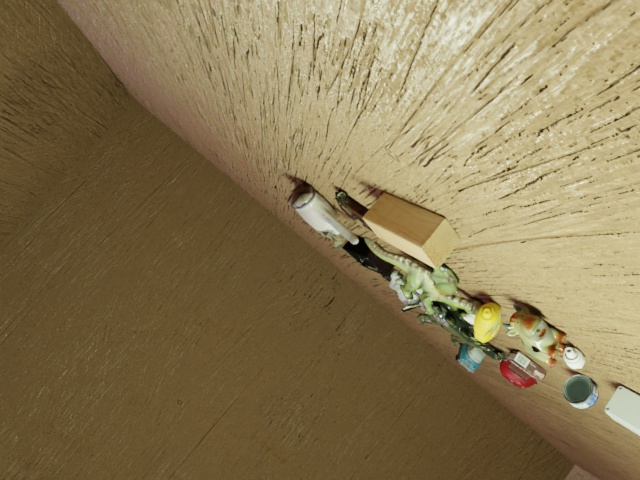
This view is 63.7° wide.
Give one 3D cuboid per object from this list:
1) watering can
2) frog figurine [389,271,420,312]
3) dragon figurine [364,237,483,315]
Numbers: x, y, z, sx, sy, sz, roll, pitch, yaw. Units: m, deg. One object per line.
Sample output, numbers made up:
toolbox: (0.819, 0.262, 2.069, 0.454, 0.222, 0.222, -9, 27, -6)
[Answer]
watering can: (0.006, -0.093, 1.838, 0.221, 0.104, 0.351, 44, 174, -26)
frog figurine: (0.344, 0.196, 2.053, 0.136, 0.122, 0.162, 37, -144, -69)
dragon figurine: (0.326, 0.104, 1.550, 0.409, 0.124, 0.239, 39, 156, -6)
